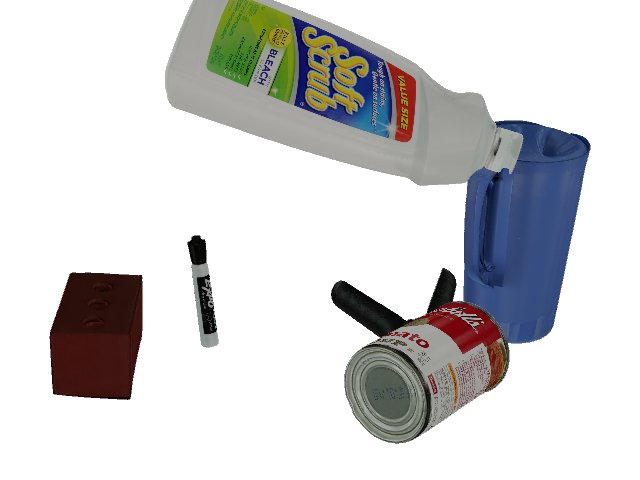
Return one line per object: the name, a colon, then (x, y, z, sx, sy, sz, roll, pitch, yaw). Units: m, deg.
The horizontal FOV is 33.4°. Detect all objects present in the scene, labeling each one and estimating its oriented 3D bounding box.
marker: (-0.122, 0.053, 1.112, 0.020, 0.121, 0.020, -5, 19, 1)
clamp: (0.095, 0.082, 0.951, 0.120, 0.039, 0.172, -17, 44, -17)
foam brick: (-0.150, 0.064, 0.724, 0.053, 0.051, 0.078, 3, 29, -5)
pitcher: (0.220, -0.005, 1.220, 0.149, 0.243, 0.145, -1, 25, -6)
bleach bottle: (0.022, -0.106, 0.763, 0.251, 0.102, 0.068, 18, -19, 4)
soup can: (0.071, 0.087, 0.712, 0.069, 0.068, 0.102, 0, 13, 40)
